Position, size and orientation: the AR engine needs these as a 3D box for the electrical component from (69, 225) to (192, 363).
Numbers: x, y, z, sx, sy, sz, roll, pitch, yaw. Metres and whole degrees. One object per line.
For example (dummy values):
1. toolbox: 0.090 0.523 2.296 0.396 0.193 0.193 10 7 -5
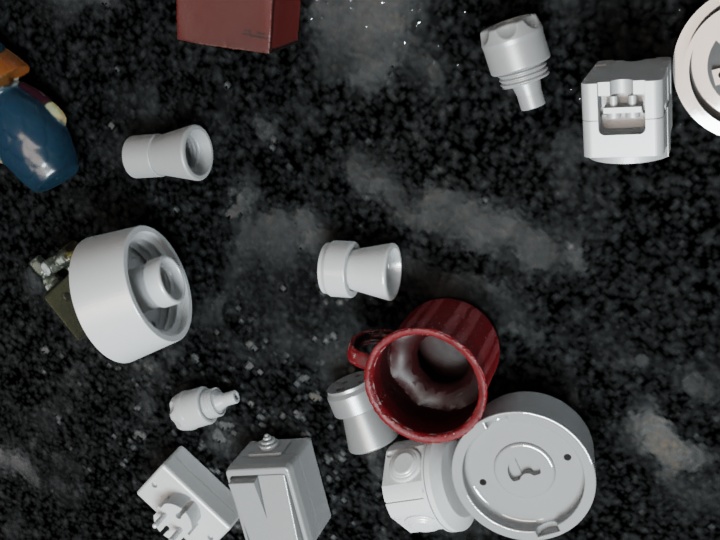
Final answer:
1. electrical component: -0.178 0.016 0.871 0.060 0.108 0.108 -18 103 19

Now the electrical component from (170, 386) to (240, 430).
1. electrical component: -0.133 0.117 0.932 0.061 0.035 0.035 -18 103 22

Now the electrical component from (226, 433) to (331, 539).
1. electrical component: -0.072 0.188 0.921 0.062 0.061 0.096 -7 107 22

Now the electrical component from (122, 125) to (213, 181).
1. electrical component: -0.156 -0.092 0.858 0.065 0.044 0.044 -1 109 25

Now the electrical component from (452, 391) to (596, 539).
1. electrical component: 0.130 0.146 0.830 0.108 0.060 0.108 5 109 15

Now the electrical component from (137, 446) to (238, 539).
1. electrical component: -0.158 0.214 0.954 0.083 0.075 0.047 43 118 0

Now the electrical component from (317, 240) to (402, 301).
1. electrical component: 0.000 0.000 0.833 0.055 0.045 0.045 3 111 19

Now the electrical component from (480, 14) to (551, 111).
1. electrical component: 0.110 -0.141 0.740 0.043 0.043 0.062 -14 106 24

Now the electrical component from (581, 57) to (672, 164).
1. electrical component: 0.176 -0.103 0.703 0.050 0.089 0.055 1 110 20

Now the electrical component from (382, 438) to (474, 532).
1. electrical component: 0.057 0.169 0.858 0.051 0.080 0.080 -15 104 30

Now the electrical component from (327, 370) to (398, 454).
1. electrical component: 0.002 0.115 0.876 0.045 0.045 0.055 -17 103 25
